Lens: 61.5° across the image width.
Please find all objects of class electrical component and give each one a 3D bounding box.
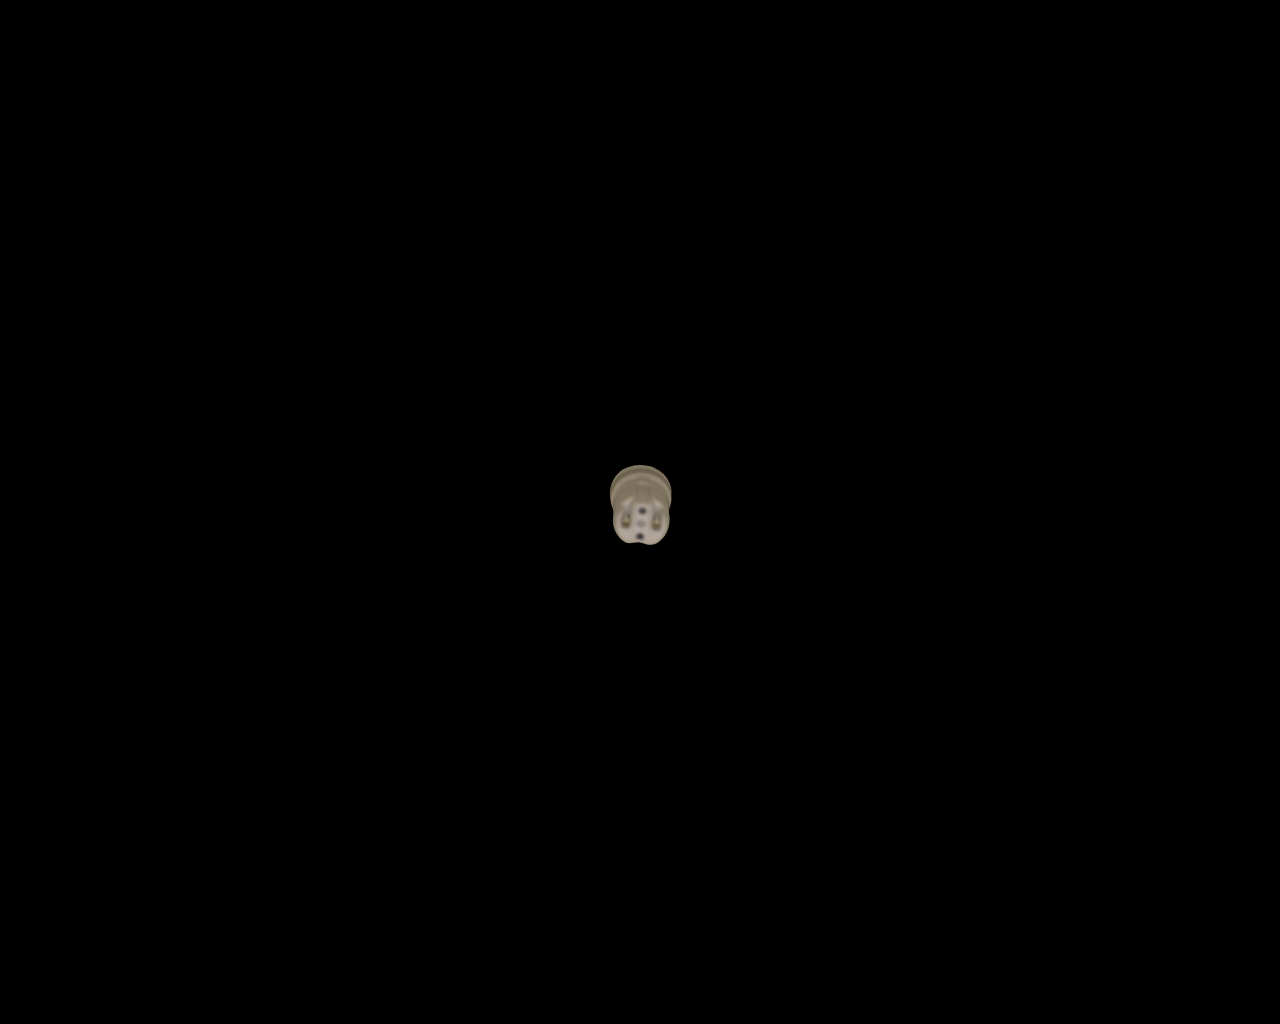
[{"bbox_3d":[0.001,-0.003,0.650,0.040,0.040,0.046,0,28,0],"label":"electrical component"}]
